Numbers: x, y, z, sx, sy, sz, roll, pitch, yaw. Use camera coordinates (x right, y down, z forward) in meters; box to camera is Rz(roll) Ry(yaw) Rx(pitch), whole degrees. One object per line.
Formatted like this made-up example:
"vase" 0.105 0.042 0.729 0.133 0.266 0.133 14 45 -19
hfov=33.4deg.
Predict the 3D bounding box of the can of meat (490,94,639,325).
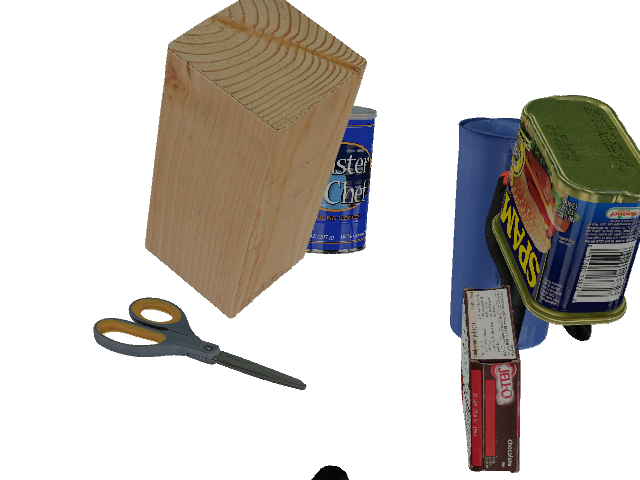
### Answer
"can of meat" 0.135 -0.019 0.577 0.057 0.084 0.102 -1 38 -8

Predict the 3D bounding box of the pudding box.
"pudding box" 0.121 0.096 0.758 0.039 0.090 0.113 -1 24 4

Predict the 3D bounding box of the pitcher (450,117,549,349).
"pitcher" 0.204 -0.006 1.149 0.148 0.243 0.145 -9 20 -38

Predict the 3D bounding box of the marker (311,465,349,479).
"marker" -0.020 0.132 0.470 0.020 0.020 0.120 0 17 32

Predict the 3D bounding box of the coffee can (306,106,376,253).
"coffee can" 0.001 -0.066 1.083 0.103 0.140 0.103 4 12 -1

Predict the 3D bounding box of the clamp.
"clamp" 0.176 0.027 0.934 0.120 0.171 0.039 -24 8 -40

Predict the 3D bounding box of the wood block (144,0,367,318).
"wood block" -0.050 -0.052 0.720 0.090 0.091 0.206 -40 -19 -34

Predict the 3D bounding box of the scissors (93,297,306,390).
"scissors" -0.105 0.091 0.978 0.202 0.016 0.096 10 28 5
